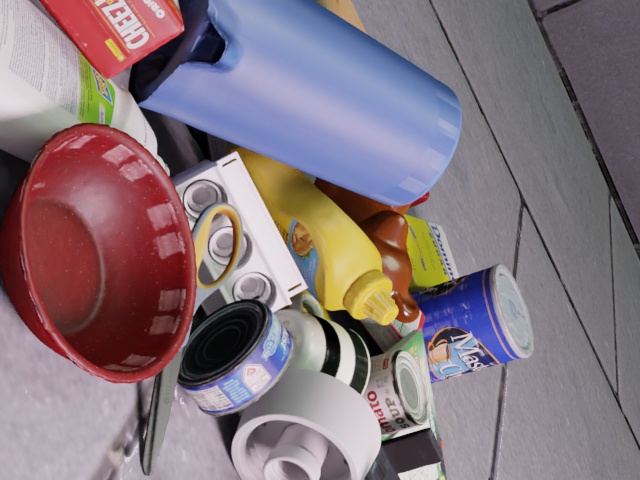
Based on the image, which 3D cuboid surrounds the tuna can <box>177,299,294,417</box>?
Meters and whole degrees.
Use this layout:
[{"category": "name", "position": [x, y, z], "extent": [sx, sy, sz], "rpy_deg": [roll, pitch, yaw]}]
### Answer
[{"category": "tuna can", "position": [-0.063, 0.083, 0.767], "extent": [0.033, 0.086, 0.086], "rpy_deg": [54, 28, -28]}]

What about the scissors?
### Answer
[{"category": "scissors", "position": [-0.113, 0.049, 0.733], "extent": [0.096, 0.016, 0.201], "rpy_deg": [35, 60, -21]}]

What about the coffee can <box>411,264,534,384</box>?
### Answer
[{"category": "coffee can", "position": [0.144, 0.095, 1.146], "extent": [0.102, 0.140, 0.103], "rpy_deg": [46, 33, -43]}]

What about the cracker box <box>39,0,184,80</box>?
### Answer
[{"category": "cracker box", "position": [-0.172, -0.226, 0.724], "extent": [0.164, 0.072, 0.214], "rpy_deg": [54, 8, -34]}]

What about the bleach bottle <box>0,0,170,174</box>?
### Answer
[{"category": "bleach bottle", "position": [-0.179, -0.088, 0.683], "extent": [0.250, 0.068, 0.102], "rpy_deg": [42, 38, -52]}]

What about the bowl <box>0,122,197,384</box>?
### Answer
[{"category": "bowl", "position": [-0.145, 0.012, 0.664], "extent": [0.161, 0.055, 0.162], "rpy_deg": [29, 55, -53]}]

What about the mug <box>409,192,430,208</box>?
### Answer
[{"category": "mug", "position": [0.075, -0.075, 1.216], "extent": [0.117, 0.093, 0.081], "rpy_deg": [135, -55, -76]}]

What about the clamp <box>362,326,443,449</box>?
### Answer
[{"category": "clamp", "position": [0.073, 0.141, 1.085], "extent": [0.171, 0.039, 0.120], "rpy_deg": [57, 31, -22]}]

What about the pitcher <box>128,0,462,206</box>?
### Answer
[{"category": "pitcher", "position": [-0.017, -0.122, 0.826], "extent": [0.242, 0.145, 0.149], "rpy_deg": [24, 54, -27]}]

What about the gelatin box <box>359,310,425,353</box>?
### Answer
[{"category": "gelatin box", "position": [0.065, 0.070, 1.065], "extent": [0.089, 0.030, 0.073], "rpy_deg": [52, 27, -16]}]

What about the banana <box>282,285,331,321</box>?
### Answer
[{"category": "banana", "position": [0.001, 0.077, 0.972], "extent": [0.198, 0.037, 0.069], "rpy_deg": [59, 28, -15]}]

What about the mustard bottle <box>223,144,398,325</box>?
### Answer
[{"category": "mustard bottle", "position": [-0.005, 0.001, 0.862], "extent": [0.192, 0.058, 0.096], "rpy_deg": [45, -28, 30]}]

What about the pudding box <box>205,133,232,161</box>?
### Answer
[{"category": "pudding box", "position": [-0.068, -0.103, 0.967], "extent": [0.089, 0.039, 0.113], "rpy_deg": [24, 47, -56]}]

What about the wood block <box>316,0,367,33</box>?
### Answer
[{"category": "wood block", "position": [-0.010, -0.205, 1.066], "extent": [0.206, 0.090, 0.091], "rpy_deg": [52, 28, -59]}]

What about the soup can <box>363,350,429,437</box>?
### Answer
[{"category": "soup can", "position": [0.034, 0.139, 0.916], "extent": [0.068, 0.102, 0.068], "rpy_deg": [47, 33, -43]}]

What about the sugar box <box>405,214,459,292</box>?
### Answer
[{"category": "sugar box", "position": [0.113, 0.022, 1.257], "extent": [0.176, 0.048, 0.093], "rpy_deg": [8, 63, -63]}]
